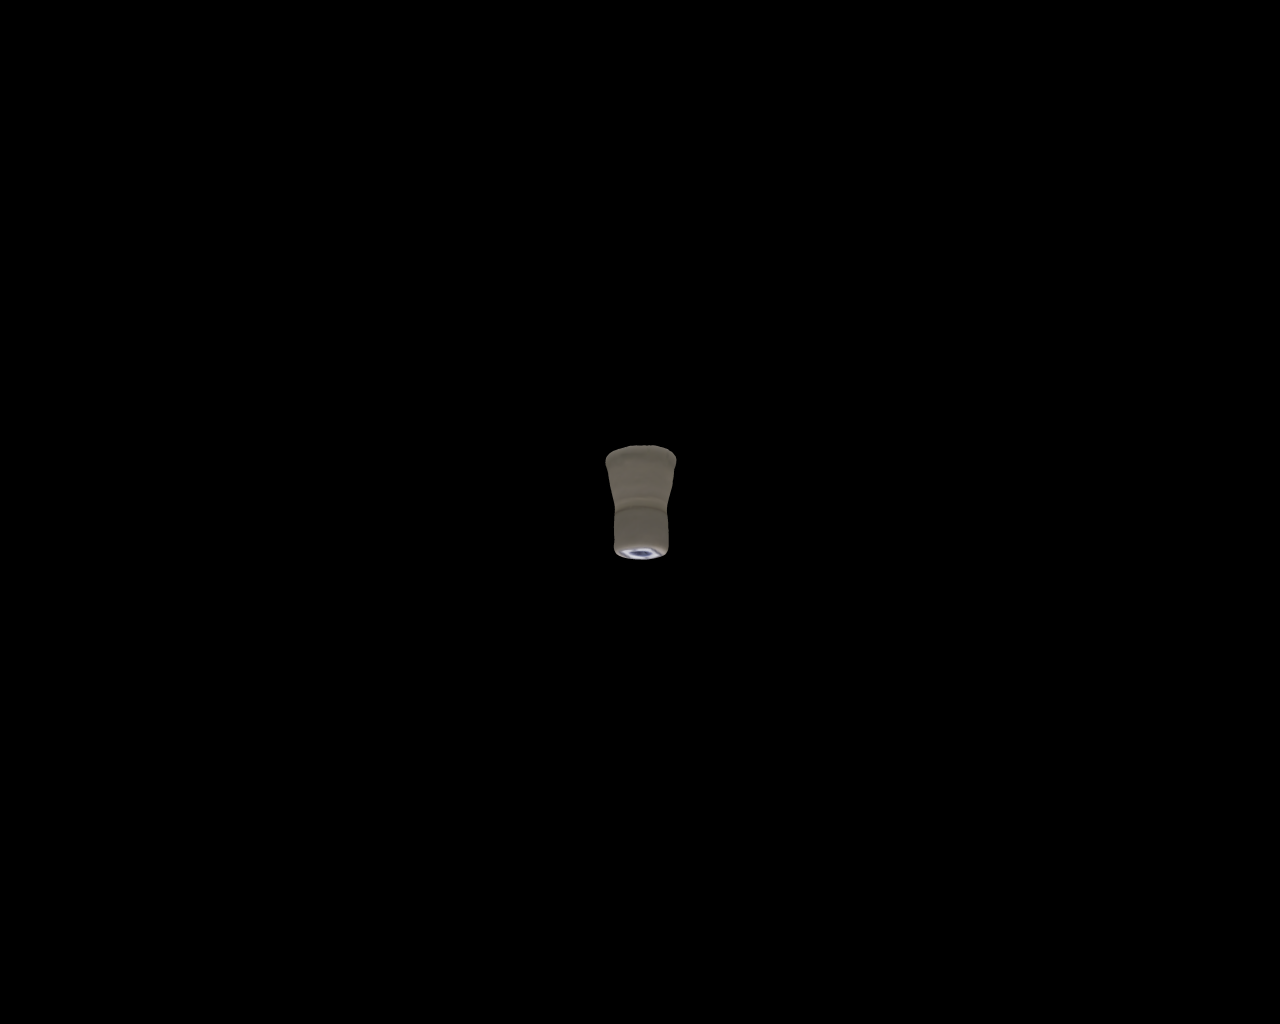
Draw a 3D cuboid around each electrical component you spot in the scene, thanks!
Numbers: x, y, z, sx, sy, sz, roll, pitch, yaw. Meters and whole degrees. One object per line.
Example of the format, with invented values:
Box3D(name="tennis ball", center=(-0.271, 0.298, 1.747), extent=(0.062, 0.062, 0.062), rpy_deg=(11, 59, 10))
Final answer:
Box3D(name="electrical component", center=(0.001, -0.003, 0.650), extent=(0.044, 0.065, 0.044), rpy_deg=(0, -18, 0))
